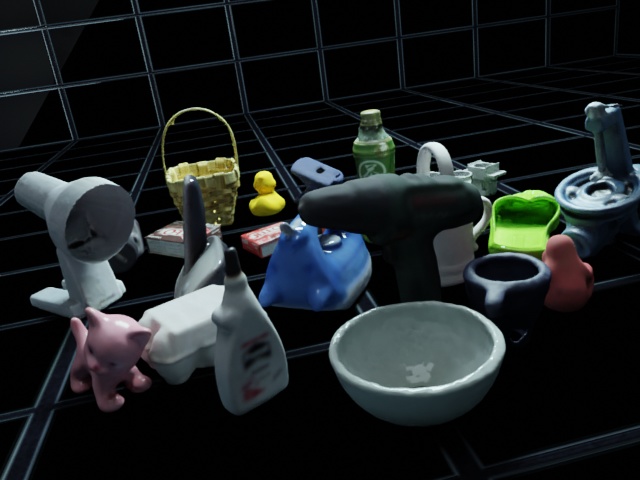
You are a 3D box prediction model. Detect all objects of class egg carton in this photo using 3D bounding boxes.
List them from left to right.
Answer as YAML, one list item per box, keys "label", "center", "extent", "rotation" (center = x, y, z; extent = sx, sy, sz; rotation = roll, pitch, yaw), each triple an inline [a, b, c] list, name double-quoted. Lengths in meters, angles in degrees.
- label: "egg carton"
  center: [-0.146, 0.110, 0.698]
  extent: [0.151, 0.069, 0.107]
  rotation: [-22, 25, -34]

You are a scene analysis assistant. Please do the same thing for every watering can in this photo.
- label: "watering can"
  center: [0.157, -0.038, 0.804]
  extent: [0.173, 0.194, 0.100]
  rotation: [-20, 24, -29]

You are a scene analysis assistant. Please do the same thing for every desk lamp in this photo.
- label: "desk lamp"
  center: [-0.367, 0.004, 0.851]
  extent: [0.202, 0.214, 0.118]
  rotation: [6, 25, 33]

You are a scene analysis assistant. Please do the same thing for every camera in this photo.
- label: "camera"
  center: [-0.383, 0.007, 1.011]
  extent: [0.143, 0.101, 0.136]
  rotation: [-17, 22, -23]

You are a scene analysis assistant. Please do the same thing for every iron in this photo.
- label: "iron"
  center: [0.008, 0.003, 0.824]
  extent: [0.118, 0.141, 0.259]
  rotation: [2, 23, 24]

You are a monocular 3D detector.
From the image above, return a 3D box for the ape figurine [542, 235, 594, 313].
- label: "ape figurine"
  center: [0.296, 0.036, 0.702]
  extent: [0.077, 0.092, 0.076]
  rotation: [-1, 22, 16]

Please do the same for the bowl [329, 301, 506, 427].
- label: "bowl"
  center: [0.094, 0.128, 0.556]
  extent: [0.167, 0.075, 0.167]
  rotation: [-7, 21, 3]

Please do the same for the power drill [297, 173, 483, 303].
- label: "power drill"
  center: [0.089, 0.021, 0.650]
  extent: [0.230, 0.209, 0.075]
  rotation: [-19, 23, -27]

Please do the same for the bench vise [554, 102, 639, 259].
- label: "bench vise"
  center: [0.420, -0.102, 0.841]
  extent: [0.121, 0.220, 0.208]
  rotation: [8, 26, 36]

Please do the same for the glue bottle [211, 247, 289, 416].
- label: "glue bottle"
  center: [-0.078, 0.088, 0.583]
  extent: [0.037, 0.173, 0.078]
  rotation: [12, 29, 43]

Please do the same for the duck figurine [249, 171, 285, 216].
- label: "duck figurine"
  center: [-0.118, -0.103, 1.229]
  extent: [0.077, 0.086, 0.104]
  rotation: [-5, 21, 8]

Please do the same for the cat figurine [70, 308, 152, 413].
- label: "cat figurine"
  center: [-0.238, 0.120, 0.636]
  extent: [0.127, 0.118, 0.067]
  rotation: [10, 27, 39]

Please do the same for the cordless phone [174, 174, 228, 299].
- label: "cordless phone"
  center: [-0.177, 0.008, 0.815]
  extent: [0.094, 0.185, 0.147]
  rotation: [-13, 21, -13]

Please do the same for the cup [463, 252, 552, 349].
- label: "cup"
  center: [0.201, 0.077, 0.624]
  extent: [0.091, 0.095, 0.118]
  rotation: [3, 23, 27]

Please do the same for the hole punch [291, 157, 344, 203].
- label: "hole punch"
  center: [-0.003, -0.136, 1.265]
  extent: [0.100, 0.091, 0.109]
  rotation: [0, 22, 20]
